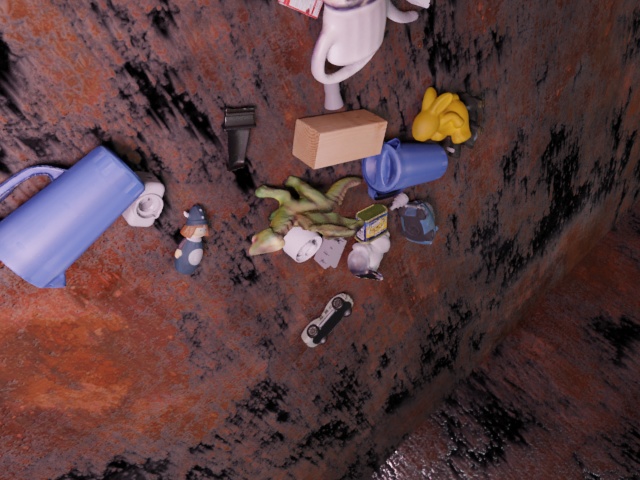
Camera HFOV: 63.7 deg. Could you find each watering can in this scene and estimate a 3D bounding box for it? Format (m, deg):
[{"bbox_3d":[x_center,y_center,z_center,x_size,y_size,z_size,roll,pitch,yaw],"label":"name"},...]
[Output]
[{"bbox_3d":[0.101,-0.468,1.071,0.352,0.105,0.219,-44,155,-23],"label":"watering can"}]

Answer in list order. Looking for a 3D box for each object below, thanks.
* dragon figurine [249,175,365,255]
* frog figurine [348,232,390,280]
[{"bbox_3d":[0.004,-0.060,1.197,0.414,0.246,0.119,-21,129,-29],"label":"dragon figurine"},{"bbox_3d":[0.147,0.033,1.543,0.136,0.122,0.162,23,67,-46],"label":"frog figurine"}]
